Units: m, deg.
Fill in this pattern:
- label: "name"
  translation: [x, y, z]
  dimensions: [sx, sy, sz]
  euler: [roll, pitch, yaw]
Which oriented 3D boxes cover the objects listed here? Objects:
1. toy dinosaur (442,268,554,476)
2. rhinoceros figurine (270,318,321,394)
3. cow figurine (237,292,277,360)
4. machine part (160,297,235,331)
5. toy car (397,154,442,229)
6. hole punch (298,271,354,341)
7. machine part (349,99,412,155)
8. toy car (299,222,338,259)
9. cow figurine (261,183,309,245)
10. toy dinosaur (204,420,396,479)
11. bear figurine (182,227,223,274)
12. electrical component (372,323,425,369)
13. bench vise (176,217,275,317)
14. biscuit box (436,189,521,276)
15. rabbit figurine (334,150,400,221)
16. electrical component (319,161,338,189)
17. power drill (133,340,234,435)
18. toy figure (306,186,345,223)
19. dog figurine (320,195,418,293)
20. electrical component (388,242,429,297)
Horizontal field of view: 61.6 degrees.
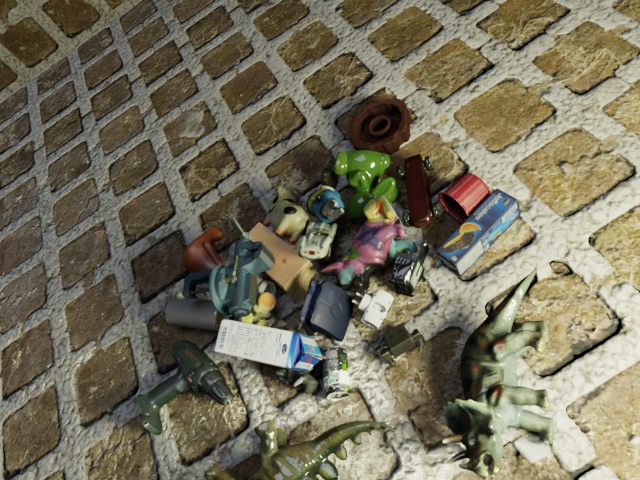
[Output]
- label: "toy dinosaur"
  translation: [0.321, 0.240, 0.989]
  dimensions: [0.192, 0.131, 0.405]
  euler: [-5, 51, 24]
- label: "rhinoceros figurine"
  translation: [-0.062, 0.260, 1.194]
  dimensions: [0.112, 0.073, 0.191]
  euler: [-45, 50, -8]
- label: "cow figurine"
  translation: [-0.165, 0.201, 1.286]
  dimensions: [0.068, 0.098, 0.167]
  euler: [38, 75, -6]
- label: "machine part"
  translation: [-0.308, 0.187, 1.366]
  dimensions: [0.243, 0.079, 0.079]
  euler: [1, 60, 29]
- label: "toy car"
  translation: [0.240, -0.118, 1.301]
  dimensions: [0.089, 0.053, 0.202]
  euler: [-20, 55, 28]
- label: "hole punch"
  translation: [0.015, 0.157, 1.201]
  dimensions: [0.092, 0.115, 0.142]
  euler: [10, 65, 23]
- label: "machine part"
  translation: [0.165, -0.302, 1.461]
  dimensions: [0.179, 0.056, 0.179]
  euler: [-14, 55, 20]
- label: "toy car"
  translation: [-0.003, -0.004, 1.293]
  dimensions: [0.074, 0.056, 0.202]
  euler: [4, 21, 9]
- label: "cow figurine"
  translation: [-0.088, -0.073, 1.399]
  dimensions: [0.127, 0.085, 0.195]
  euler: [-51, 28, -2]
- label: "toy dinosaur"
  translation: [-0.070, 0.461, 1.051]
  dimensions: [0.471, 0.105, 0.199]
  euler: [-42, 57, 8]
- label: "bear figurine"
  translation: [-0.259, 0.073, 1.408]
  dimensions: [0.196, 0.120, 0.132]
  euler: [31, 31, 13]
- label: "electrical component"
  translation: [0.168, 0.221, 1.123]
  dimensions: [0.102, 0.045, 0.078]
  euler: [-35, 22, -1]
- label: "bench vise"
  translation: [-0.231, 0.085, 1.267]
  dimensions: [0.241, 0.128, 0.223]
  euler: [-14, 64, 19]
- label: "biscuit box"
  translation: [0.348, -0.018, 1.174]
  dimensions: [0.202, 0.059, 0.063]
  euler: [-45, 50, -6]
- label: "rabbit figurine"
  translation: [0.120, -0.129, 1.354]
  dimensions: [0.159, 0.121, 0.170]
  euler: [1, 78, 20]
- label: "electrical component"
  translation: [0.022, -0.160, 1.434]
  dimensions: [0.021, 0.063, 0.094]
  euler: [11, 66, 32]
- label: "power drill"
  translation: [-0.327, 0.357, 1.262]
  dimensions: [0.207, 0.085, 0.232]
  euler: [-45, 49, -1]
- label: "toy figure"
  translation: [0.011, -0.088, 1.339]
  dimensions: [0.089, 0.082, 0.180]
  euler: [-17, 16, 0]
- label: "dog figurine"
  translation: [0.099, 0.019, 1.249]
  dimensions: [0.219, 0.108, 0.192]
  euler: [-31, 54, 8]
- label: "electrical component"
  translation: [0.199, 0.058, 1.192]
  dimensions: [0.048, 0.074, 0.119]
  euler: [11, 69, 32]
